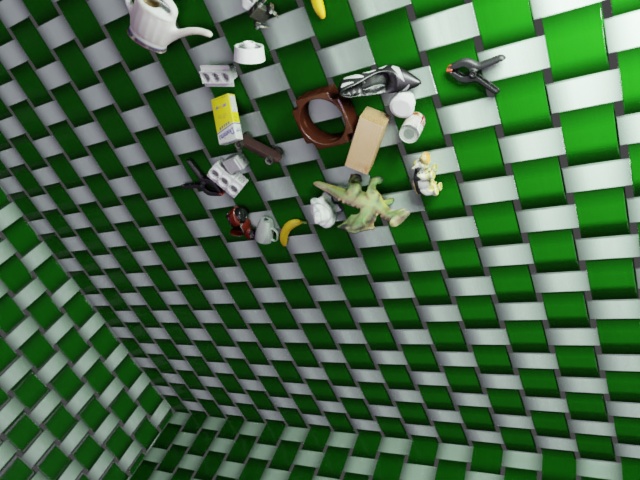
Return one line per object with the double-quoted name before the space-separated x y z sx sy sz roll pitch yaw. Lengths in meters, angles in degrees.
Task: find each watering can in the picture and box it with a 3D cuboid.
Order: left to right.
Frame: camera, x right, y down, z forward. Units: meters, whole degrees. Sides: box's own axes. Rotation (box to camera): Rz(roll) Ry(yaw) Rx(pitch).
"watering can" -0.555 -0.755 1.824 0.347 0.106 0.220 35 134 -3

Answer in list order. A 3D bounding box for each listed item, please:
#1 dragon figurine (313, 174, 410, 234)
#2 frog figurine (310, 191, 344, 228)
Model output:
"dragon figurine" 0.133 -0.122 1.890 0.410 0.248 0.119 6 133 20
"frog figurine" 0.006 -0.102 2.021 0.122 0.163 0.135 -7 123 33
